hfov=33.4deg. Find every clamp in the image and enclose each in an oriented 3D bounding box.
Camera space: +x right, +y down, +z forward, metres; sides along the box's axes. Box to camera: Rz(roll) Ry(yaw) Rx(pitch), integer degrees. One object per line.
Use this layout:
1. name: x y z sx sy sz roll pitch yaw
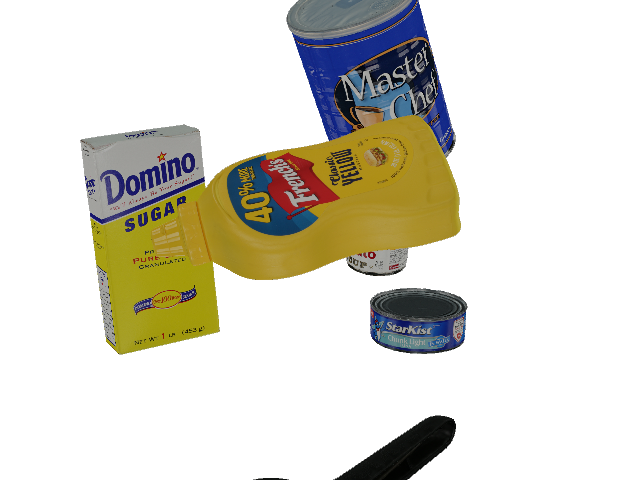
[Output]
1. clamp: 0.003 0.170 0.647 0.210 0.036 0.164 -5 29 4

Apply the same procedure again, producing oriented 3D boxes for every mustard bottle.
1. mustard bottle: -0.014 -0.021 0.684 0.191 0.096 0.058 -15 -44 -3

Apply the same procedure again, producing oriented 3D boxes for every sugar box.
1. sugar box: -0.139 -0.002 0.885 0.093 0.176 0.048 -12 19 -25

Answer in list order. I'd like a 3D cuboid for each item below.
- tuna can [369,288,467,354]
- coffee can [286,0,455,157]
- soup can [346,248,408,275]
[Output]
1. tuna can: 0.086 0.071 0.947 0.086 0.034 0.086 1 15 0
2. coffee can: 0.042 -0.129 0.851 0.103 0.140 0.103 -14 33 9
3. soup can: 0.063 -0.021 1.148 0.068 0.102 0.068 2 25 -1
